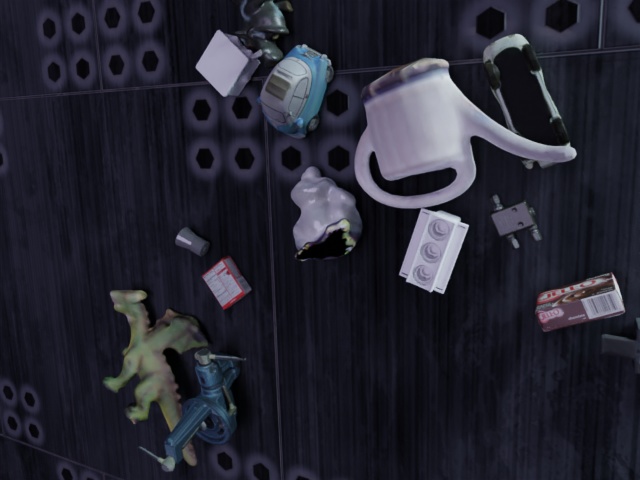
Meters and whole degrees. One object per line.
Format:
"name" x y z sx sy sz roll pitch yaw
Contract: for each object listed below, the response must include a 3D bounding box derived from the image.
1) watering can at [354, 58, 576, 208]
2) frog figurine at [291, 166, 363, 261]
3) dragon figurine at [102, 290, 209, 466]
"watering can" 0.186 -0.170 0.785 0.345 0.105 0.224 -12 94 40
"frog figurine" 0.003 -0.047 0.932 0.135 0.122 0.163 -50 41 34
"dragon figurine" -0.345 0.277 1.155 0.413 0.123 0.240 45 108 12
